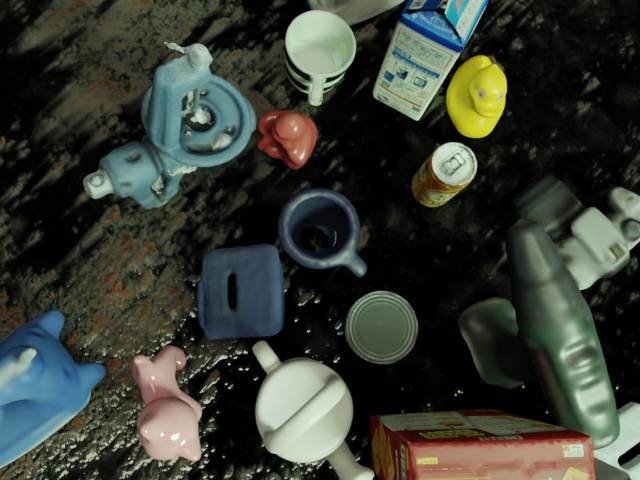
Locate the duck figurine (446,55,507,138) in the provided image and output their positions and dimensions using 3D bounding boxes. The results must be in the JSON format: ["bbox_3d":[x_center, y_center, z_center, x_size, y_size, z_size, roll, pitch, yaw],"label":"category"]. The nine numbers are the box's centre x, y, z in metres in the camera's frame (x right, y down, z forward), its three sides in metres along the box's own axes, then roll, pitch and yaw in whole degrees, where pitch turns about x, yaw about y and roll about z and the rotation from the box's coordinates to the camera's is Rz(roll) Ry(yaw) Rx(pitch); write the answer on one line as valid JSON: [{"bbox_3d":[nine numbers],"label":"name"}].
[{"bbox_3d":[0.207,-0.192,0.726,0.077,0.086,0.104,4,79,-3],"label":"duck figurine"}]

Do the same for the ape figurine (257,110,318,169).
[{"bbox_3d":[-0.037,-0.128,0.692,0.076,0.092,0.078,-21,82,-8],"label":"ape figurine"}]

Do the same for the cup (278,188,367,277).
[{"bbox_3d":[0.006,0.002,0.671,0.118,0.095,0.092,44,80,4],"label":"cup"}]

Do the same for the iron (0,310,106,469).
[{"bbox_3d":[-0.361,0.187,0.585,0.258,0.141,0.118,-40,85,-10],"label":"iron"}]

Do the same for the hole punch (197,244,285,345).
[{"bbox_3d":[-0.091,0.063,0.654,0.101,0.091,0.109,-3,80,-5],"label":"hole punch"}]

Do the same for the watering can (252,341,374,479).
[{"bbox_3d":[-0.010,0.178,0.587,0.173,0.194,0.101,31,79,2],"label":"watering can"}]

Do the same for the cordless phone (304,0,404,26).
[{"bbox_3d":[0.048,-0.349,0.691,0.147,0.185,0.094,-27,83,-8],"label":"cordless phone"}]

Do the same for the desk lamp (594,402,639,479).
[{"bbox_3d":[0.328,0.265,0.589,0.203,0.213,0.118,-30,83,-9],"label":"desk lamp"}]

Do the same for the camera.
[{"bbox_3d":[0.314,-0.025,0.697,0.143,0.100,0.137,-39,85,-10],"label":"camera"}]

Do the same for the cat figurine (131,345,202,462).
[{"bbox_3d":[-0.169,0.179,0.614,0.067,0.117,0.128,-22,82,-8],"label":"cat figurine"}]

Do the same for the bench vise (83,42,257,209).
[{"bbox_3d":[-0.156,-0.111,0.615,0.121,0.219,0.207,36,79,3],"label":"bench vise"}]

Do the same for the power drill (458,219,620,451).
[{"bbox_3d":[0.223,0.102,0.612,0.075,0.208,0.229,-22,82,-8],"label":"power drill"}]
